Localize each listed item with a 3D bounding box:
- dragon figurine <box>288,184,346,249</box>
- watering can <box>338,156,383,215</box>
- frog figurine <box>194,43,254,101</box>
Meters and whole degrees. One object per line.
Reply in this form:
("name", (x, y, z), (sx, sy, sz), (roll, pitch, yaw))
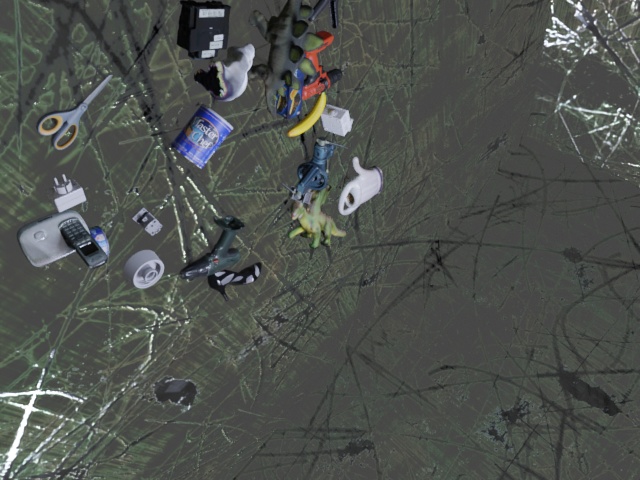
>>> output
("dragon figurine", (0.006, -0.103, 2.037), (0.412, 0.123, 0.239), (-11, 121, -53))
("watering can", (0.172, -0.239, 2.114), (0.227, 0.105, 0.339), (-32, 153, -33))
("frog figurine", (-0.222, -0.431, 1.329), (0.162, 0.122, 0.135), (-41, -177, -40))
